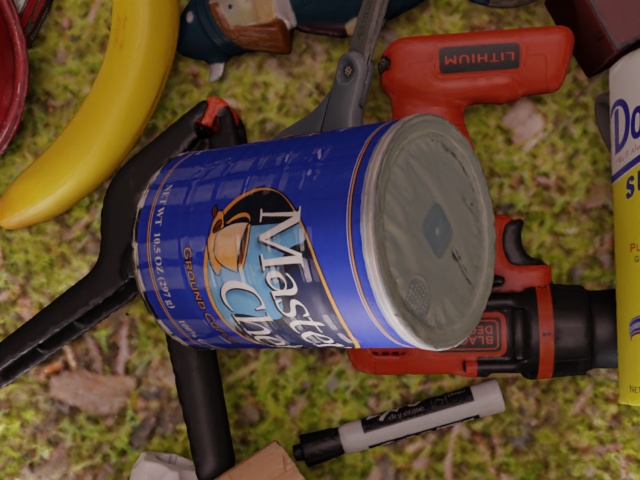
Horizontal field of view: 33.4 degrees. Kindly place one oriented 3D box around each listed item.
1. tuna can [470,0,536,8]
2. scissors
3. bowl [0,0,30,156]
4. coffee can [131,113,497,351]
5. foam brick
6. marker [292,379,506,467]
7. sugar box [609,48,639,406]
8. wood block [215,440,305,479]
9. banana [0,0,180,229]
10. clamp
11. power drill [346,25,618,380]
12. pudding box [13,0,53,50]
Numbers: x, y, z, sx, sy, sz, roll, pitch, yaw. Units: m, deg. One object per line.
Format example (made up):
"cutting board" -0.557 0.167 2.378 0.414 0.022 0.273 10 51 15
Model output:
"tuna can" 0.104 -0.174 0.595 0.086 0.033 0.086 0 88 4
"scissors" 0.004 -0.083 0.573 0.096 0.016 0.202 10 97 45
"bowl" -0.245 -0.098 0.585 0.162 0.055 0.162 3 106 11
"coffee can" -0.003 0.001 0.501 0.141 0.102 0.103 -5 87 37
"foam brick" 0.160 -0.126 0.568 0.051 0.078 0.053 -28 88 2
"marker" 0.043 0.103 0.598 0.121 0.020 0.020 -17 87 4
"sugar box" 0.179 -0.009 0.506 0.048 0.093 0.176 -2 85 -16
"wood block" -0.082 0.200 0.521 0.206 0.090 0.091 -31 67 -16
"banana" -0.122 -0.086 0.594 0.069 0.037 0.198 23 106 5
"clamp" -0.082 0.025 0.590 0.165 0.036 0.210 26 84 19
"power drill" 0.103 -0.018 0.578 0.184 0.057 0.187 -2 88 4
"pudding box" -0.201 -0.175 0.616 0.113 0.039 0.090 26 90 3
